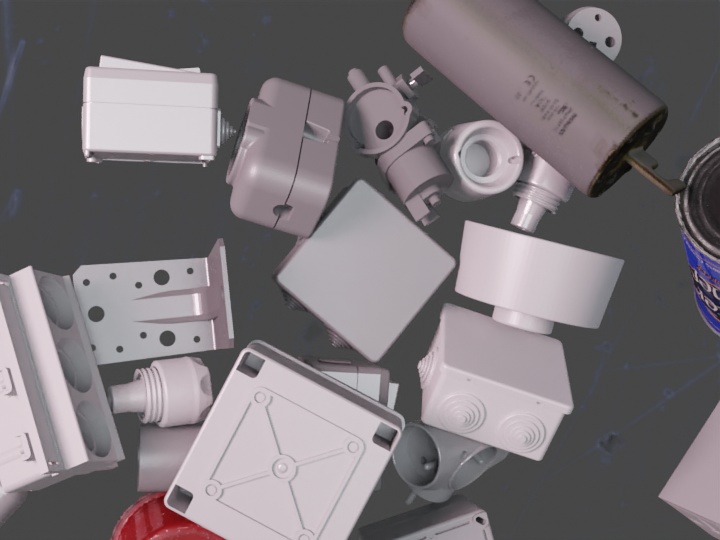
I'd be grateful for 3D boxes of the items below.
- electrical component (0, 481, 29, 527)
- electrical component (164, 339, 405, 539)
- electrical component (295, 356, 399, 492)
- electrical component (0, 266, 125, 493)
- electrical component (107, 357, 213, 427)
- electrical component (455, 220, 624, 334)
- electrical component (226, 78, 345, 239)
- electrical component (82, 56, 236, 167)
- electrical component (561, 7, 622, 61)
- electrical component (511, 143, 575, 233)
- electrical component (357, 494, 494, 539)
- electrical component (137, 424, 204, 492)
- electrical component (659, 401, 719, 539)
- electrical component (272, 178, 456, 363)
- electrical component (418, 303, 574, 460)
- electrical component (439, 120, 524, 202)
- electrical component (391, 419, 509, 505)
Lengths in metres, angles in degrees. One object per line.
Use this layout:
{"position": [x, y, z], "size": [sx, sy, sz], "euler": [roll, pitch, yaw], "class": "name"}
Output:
{"position": [-0.253, 0.121, 0.661], "size": [0.095, 0.054, 0.059], "euler": [44, 82, -10], "class": "electrical component"}
{"position": [-0.044, 0.114, 0.646], "size": [0.109, 0.056, 0.108], "euler": [28, 91, 2], "class": "electrical component"}
{"position": [-0.012, 0.108, 0.712], "size": [0.061, 0.062, 0.096], "euler": [4, 90, -13], "class": "electrical component"}
{"position": [-0.197, 0.068, 0.650], "size": [0.063, 0.079, 0.121], "euler": [-23, 76, 12], "class": "electrical component"}
{"position": [-0.128, 0.079, 0.683], "size": [0.062, 0.043, 0.043], "euler": [-4, 92, -25], "class": "electrical component"}
{"position": [0.116, 0.009, 0.719], "size": [0.108, 0.108, 0.060], "euler": [13, 94, -13], "class": "electrical component"}
{"position": [-0.049, -0.074, 0.686], "size": [0.059, 0.053, 0.095], "euler": [17, 49, -12], "class": "electrical component"}
{"position": [-0.127, -0.099, 0.682], "size": [0.096, 0.062, 0.061], "euler": [1, 91, -13], "class": "electrical component"}
{"position": [0.151, -0.156, 0.748], "size": [0.045, 0.055, 0.045], "euler": [0, 91, -13], "class": "electrical component"}
{"position": [0.126, -0.057, 0.751], "size": [0.048, 0.048, 0.062], "euler": [24, 92, -12], "class": "electrical component"}
{"position": [0.040, 0.198, 0.726], "size": [0.096, 0.061, 0.061], "euler": [-16, 94, -12], "class": "electrical component"}
{"position": [-0.103, 0.122, 0.701], "size": [0.081, 0.043, 0.043], "euler": [2, 91, -13], "class": "electrical component"}
{"position": [0.297, 0.126, 0.769], "size": [0.062, 0.089, 0.150], "euler": [36, 83, -11], "class": "electrical component"}
{"position": [0.000, 0.000, 0.720], "size": [0.100, 0.048, 0.099], "euler": [41, 82, -10], "class": "electrical component"}
{"position": [0.088, 0.074, 0.713], "size": [0.100, 0.099, 0.048], "euler": [19, 115, -4], "class": "electrical component"}
{"position": [0.081, -0.075, 0.738], "size": [0.055, 0.047, 0.055], "euler": [0, 91, -13], "class": "electrical component"}
{"position": [0.055, 0.131, 0.730], "size": [0.077, 0.044, 0.079], "euler": [-7, 135, -45], "class": "electrical component"}
